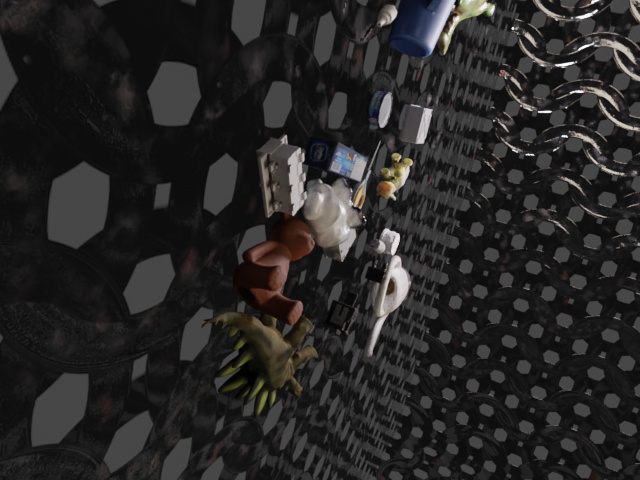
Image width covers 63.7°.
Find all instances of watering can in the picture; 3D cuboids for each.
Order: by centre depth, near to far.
[{"bbox_3d":[0.225,0.215,1.772,0.104,0.345,0.225,17,10,22],"label":"watering can"}]

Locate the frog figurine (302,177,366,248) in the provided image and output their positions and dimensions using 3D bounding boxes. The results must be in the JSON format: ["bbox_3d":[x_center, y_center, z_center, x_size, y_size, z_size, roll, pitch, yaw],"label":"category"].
[{"bbox_3d":[0.003,-0.050,1.000,0.122,0.136,0.161,-3,10,32],"label":"frog figurine"}]

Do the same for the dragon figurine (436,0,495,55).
[{"bbox_3d":[0.458,-0.735,1.497,0.123,0.401,0.247,36,36,12],"label":"dragon figurine"}]
